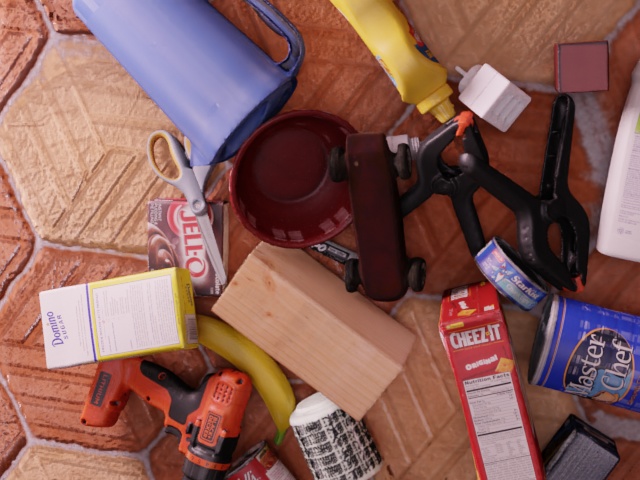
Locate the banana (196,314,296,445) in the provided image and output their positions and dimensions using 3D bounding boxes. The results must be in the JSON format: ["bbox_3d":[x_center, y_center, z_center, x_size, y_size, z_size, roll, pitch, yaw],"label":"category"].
[{"bbox_3d":[-0.088,0.152,1.256,0.070,0.037,0.198,-38,92,13],"label":"banana"}]

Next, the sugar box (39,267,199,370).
[{"bbox_3d":[-0.230,0.091,1.221,0.176,0.048,0.093,-10,82,18],"label":"sugar box"}]

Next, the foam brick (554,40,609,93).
[{"bbox_3d":[0.273,-0.182,1.120,0.053,0.078,0.051,-2,100,11],"label":"foam brick"}]

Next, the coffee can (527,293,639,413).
[{"bbox_3d":[0.306,0.124,1.152,0.140,0.102,0.103,15,101,7],"label":"coffee can"}]

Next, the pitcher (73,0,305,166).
[{"bbox_3d":[-0.143,-0.214,1.163,0.243,0.149,0.145,45,147,3],"label":"pitcher"}]

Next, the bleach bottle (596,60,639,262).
[{"bbox_3d":[0.365,-0.101,1.127,0.102,0.068,0.251,11,99,6],"label":"bleach bottle"}]

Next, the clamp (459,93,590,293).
[{"bbox_3d":[0.231,-0.034,1.141,0.164,0.036,0.210,-23,104,-27],"label":"clamp"}]

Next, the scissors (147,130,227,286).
[{"bbox_3d":[-0.124,-0.054,1.206,0.096,0.016,0.202,-37,71,2],"label":"scissors"}]

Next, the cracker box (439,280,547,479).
[{"bbox_3d":[0.184,0.165,1.148,0.072,0.164,0.214,-14,97,9],"label":"cracker box"}]

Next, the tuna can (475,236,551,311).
[{"bbox_3d":[0.209,0.037,1.163,0.086,0.086,0.034,44,105,0],"label":"tuna can"}]

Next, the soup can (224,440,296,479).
[{"bbox_3d":[-0.059,0.298,1.259,0.068,0.068,0.102,-38,91,13],"label":"soup can"}]

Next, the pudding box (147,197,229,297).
[{"bbox_3d":[-0.152,0.008,1.242,0.090,0.039,0.113,2,99,9],"label":"pudding box"}]

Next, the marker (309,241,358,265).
[{"bbox_3d":[-0.008,0.002,1.227,0.121,0.020,0.020,25,102,5],"label":"marker"}]

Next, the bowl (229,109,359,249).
[{"bbox_3d":[-0.026,-0.074,1.181,0.162,0.055,0.162,-6,114,-14],"label":"bowl"}]

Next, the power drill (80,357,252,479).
[{"bbox_3d":[-0.183,0.216,1.247,0.188,0.057,0.184,20,91,17],"label":"power drill"}]

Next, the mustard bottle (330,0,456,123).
[{"bbox_3d":[0.082,-0.206,1.137,0.058,0.096,0.191,-35,92,11],"label":"mustard bottle"}]

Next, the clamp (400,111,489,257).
[{"bbox_3d":[0.128,-0.062,1.163,0.120,0.039,0.171,6,122,7],"label":"clamp"}]

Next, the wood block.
[{"bbox_3d":[-0.005,0.094,1.198,0.206,0.090,0.090,37,116,2],"label":"wood block"}]
